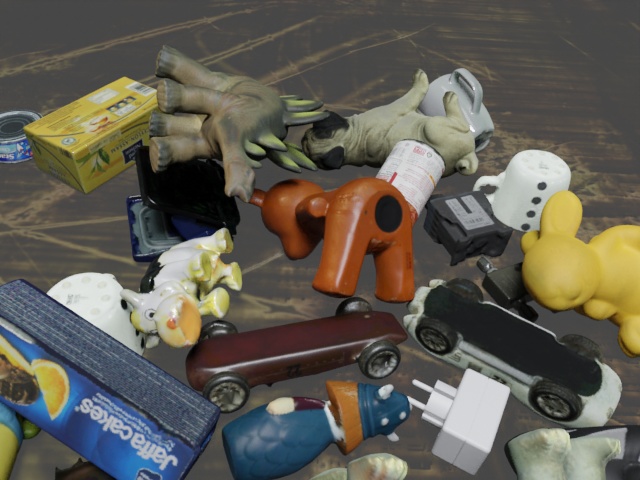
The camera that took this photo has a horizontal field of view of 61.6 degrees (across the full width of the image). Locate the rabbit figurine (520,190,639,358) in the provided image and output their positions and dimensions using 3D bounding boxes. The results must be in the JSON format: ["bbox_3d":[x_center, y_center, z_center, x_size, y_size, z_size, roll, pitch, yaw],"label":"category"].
[{"bbox_3d":[0.269,0.023,0.527,0.173,0.121,0.162,-1,45,-24],"label":"rabbit figurine"}]

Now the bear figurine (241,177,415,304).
[{"bbox_3d":[0.000,-0.006,0.572,0.120,0.132,0.196,11,-8,-41],"label":"bear figurine"}]

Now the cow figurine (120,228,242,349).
[{"bbox_3d":[-0.137,0.047,0.500,0.098,0.068,0.167,-12,16,10],"label":"cow figurine"}]

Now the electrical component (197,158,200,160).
[{"bbox_3d":[-0.169,-0.120,0.723,0.078,0.045,0.102,-7,34,30],"label":"electrical component"}]

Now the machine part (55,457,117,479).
[{"bbox_3d":[-0.151,0.219,0.378,0.084,0.039,0.139,-28,54,-18],"label":"machine part"}]

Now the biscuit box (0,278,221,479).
[{"bbox_3d":[-0.178,0.112,0.411,0.203,0.059,0.063,33,13,2],"label":"biscuit box"}]

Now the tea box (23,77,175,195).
[{"bbox_3d":[-0.286,-0.144,0.719,0.098,0.068,0.169,27,50,22],"label":"tea box"}]

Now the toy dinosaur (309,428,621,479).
[{"bbox_3d":[0.093,0.224,0.318,0.405,0.131,0.192,-17,58,18],"label":"toy dinosaur"}]

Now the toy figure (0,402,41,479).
[{"bbox_3d":[-0.262,0.161,0.399,0.082,0.089,0.180,-13,37,-4],"label":"toy figure"}]

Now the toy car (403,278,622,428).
[{"bbox_3d":[0.175,0.103,0.507,0.202,0.056,0.073,27,54,24],"label":"toy car"}]

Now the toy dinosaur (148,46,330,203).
[{"bbox_3d":[-0.100,-0.148,0.640,0.198,0.105,0.472,10,26,-20],"label":"toy dinosaur"}]

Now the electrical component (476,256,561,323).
[{"bbox_3d":[0.216,0.049,0.588,0.063,0.021,0.094,-16,47,-20],"label":"electrical component"}]

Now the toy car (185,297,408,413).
[{"bbox_3d":[-0.020,0.104,0.493,0.202,0.053,0.089,-8,25,-15],"label":"toy car"}]

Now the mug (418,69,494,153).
[{"bbox_3d":[0.205,-0.183,0.774,0.081,0.109,0.107,-17,61,-28],"label":"mug"}]

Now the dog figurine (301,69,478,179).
[{"bbox_3d":[0.089,-0.117,0.712,0.190,0.121,0.172,-29,48,-11],"label":"dog figurine"}]

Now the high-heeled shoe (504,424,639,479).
[{"bbox_3d":[0.279,0.181,0.446,0.249,0.086,0.145,-3,9,-33],"label":"high-heeled shoe"}]

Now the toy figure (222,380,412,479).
[{"bbox_3d":[0.000,0.149,0.439,0.154,0.064,0.058,-12,49,-18],"label":"toy figure"}]

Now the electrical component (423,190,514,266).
[{"bbox_3d":[0.167,-0.028,0.647,0.075,0.047,0.119,-9,47,-13],"label":"electrical component"}]

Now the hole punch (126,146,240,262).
[{"bbox_3d":[-0.161,-0.034,0.616,0.116,0.092,0.142,10,35,-32],"label":"hole punch"}]
